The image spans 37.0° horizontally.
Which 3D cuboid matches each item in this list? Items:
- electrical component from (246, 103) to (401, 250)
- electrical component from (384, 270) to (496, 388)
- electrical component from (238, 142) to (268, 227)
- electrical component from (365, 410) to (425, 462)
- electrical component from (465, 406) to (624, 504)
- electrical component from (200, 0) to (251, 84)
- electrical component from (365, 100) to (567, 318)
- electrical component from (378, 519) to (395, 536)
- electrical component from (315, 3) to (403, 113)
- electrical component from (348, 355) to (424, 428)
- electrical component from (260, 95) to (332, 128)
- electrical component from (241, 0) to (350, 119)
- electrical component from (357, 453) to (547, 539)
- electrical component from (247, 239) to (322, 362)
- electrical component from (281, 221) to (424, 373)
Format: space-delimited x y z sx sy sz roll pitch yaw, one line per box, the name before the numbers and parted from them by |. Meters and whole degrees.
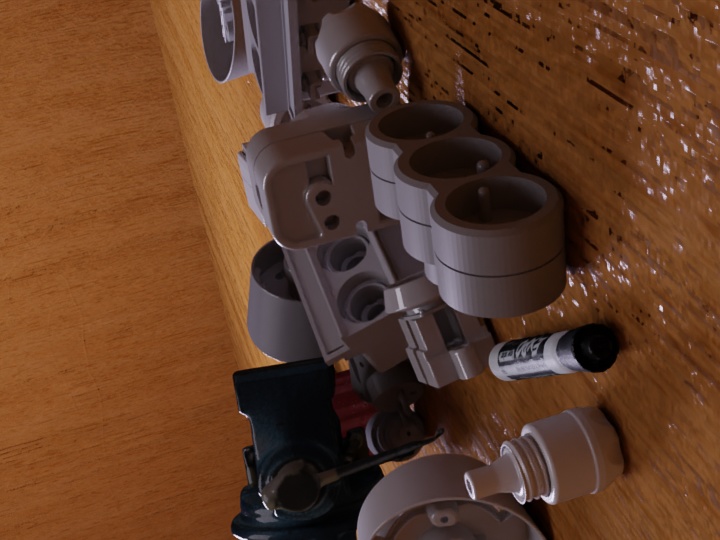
electrical component | -0.011 -0.055 0.585 0.059 0.095 0.053 -122 20 -58
electrical component | 0.042 0.028 0.570 0.066 0.048 0.055 175 72 -80
electrical component | -0.066 -0.080 0.926 0.096 0.062 0.061 -134 31 -69
electrical component | 0.028 0.119 0.781 0.078 0.040 0.040 133 121 -78
electrical component | 0.073 0.078 0.433 0.035 0.061 0.035 165 90 -79
electrical component | -0.106 -0.217 0.933 0.099 0.064 0.099 165 90 -79
electrical component | 0.045 -0.016 0.471 0.138 0.052 0.073 -122 20 -57
electrical component | 0.031 0.193 0.867 0.062 0.048 0.048 -111 10 -66
electrical component | 0.003 -0.110 0.578 0.043 0.043 0.062 88 163 -51
electrical component | 0.020 0.071 0.745 0.077 0.043 0.079 90 162 -55
electrical component | -0.050 -0.122 0.810 0.073 0.052 0.138 -120 18 -57
electrical component | -0.038 -0.160 0.668 0.121 0.063 0.078 91 161 -56
electrical component | 0.048 0.151 0.581 0.064 0.099 0.099 -113 12 -64
electrical component | -0.039 0.017 0.831 0.099 0.099 0.064 -117 22 -49
electrical component | 0.000 0.000 0.688 0.063 0.079 0.121 53 -169 -52
